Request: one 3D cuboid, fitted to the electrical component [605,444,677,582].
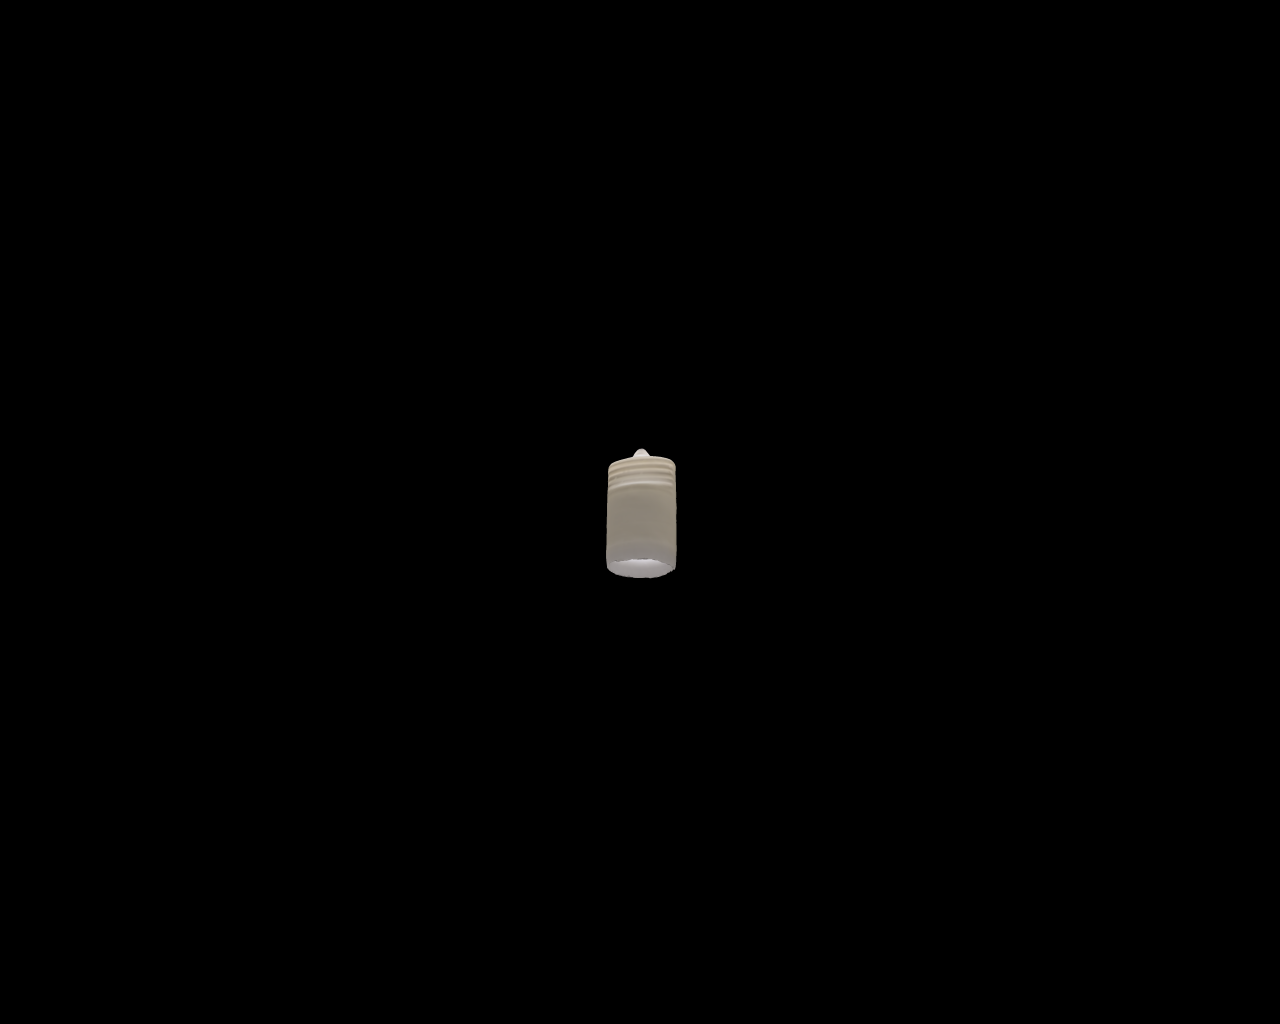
[{"bbox_3d":[0.001,-0.003,0.650,0.043,0.081,0.043,0,-20,0],"label":"electrical component"}]
